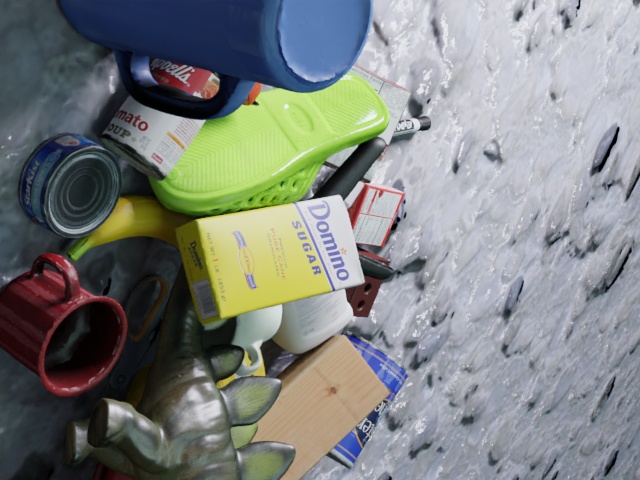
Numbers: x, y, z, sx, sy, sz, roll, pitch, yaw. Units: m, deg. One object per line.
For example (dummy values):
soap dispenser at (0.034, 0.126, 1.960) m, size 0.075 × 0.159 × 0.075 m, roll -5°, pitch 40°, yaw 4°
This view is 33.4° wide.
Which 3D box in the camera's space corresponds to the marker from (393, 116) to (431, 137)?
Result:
marker at (0.096, -0.134, 1.278) m, size 0.120 × 0.020 × 0.020 m, roll -17°, pitch 125°, yaw -48°

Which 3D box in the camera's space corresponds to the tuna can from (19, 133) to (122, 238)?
tuna can at (-0.210, -0.045, 0.906) m, size 0.086 × 0.034 × 0.086 m, roll -32°, pitch 135°, yaw -39°

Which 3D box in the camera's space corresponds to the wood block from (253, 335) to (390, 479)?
wood block at (-0.033, 0.209, 1.212) m, size 0.206 × 0.090 × 0.091 m, roll -40°, pitch 97°, yaw -19°

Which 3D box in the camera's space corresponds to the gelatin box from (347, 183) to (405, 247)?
gelatin box at (0.057, -0.032, 1.284) m, size 0.089 × 0.030 × 0.073 m, roll 7°, pitch 107°, yaw -56°

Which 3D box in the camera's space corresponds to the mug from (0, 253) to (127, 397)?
mug at (-0.227, 0.065, 0.913) m, size 0.093 × 0.082 × 0.117 m, roll -27°, pitch 132°, yaw -42°

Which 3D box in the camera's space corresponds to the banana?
banana at (-0.155, -0.008, 1.010) m, size 0.070 × 0.037 × 0.197 m, roll -52°, pitch 149°, yaw 18°

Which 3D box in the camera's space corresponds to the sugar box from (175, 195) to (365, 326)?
sugar box at (-0.043, 0.015, 0.997) m, size 0.175 × 0.048 × 0.093 m, roll -13°, pitch 87°, yaw -38°

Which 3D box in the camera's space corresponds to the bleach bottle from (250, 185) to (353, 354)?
bleach bottle at (-0.024, 0.003, 1.167) m, size 0.102 × 0.068 × 0.251 m, roll -34°, pitch 134°, yaw -30°

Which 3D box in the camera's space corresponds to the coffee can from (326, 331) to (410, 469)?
coffee can at (0.033, 0.200, 1.340) m, size 0.140 × 0.103 × 0.102 m, roll -56°, pitch 146°, yaw -12°

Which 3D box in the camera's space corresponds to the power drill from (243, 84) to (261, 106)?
power drill at (-0.037, -0.229, 0.999) m, size 0.187 × 0.057 × 0.184 m, roll -43°, pitch 142°, yaw -28°

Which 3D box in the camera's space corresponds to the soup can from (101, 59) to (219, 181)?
soup can at (-0.136, -0.111, 0.932) m, size 0.102 × 0.069 × 0.068 m, roll -57°, pitch 146°, yaw -10°

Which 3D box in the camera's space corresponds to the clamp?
clamp at (-0.007, 0.001, 1.102) m, size 0.209 × 0.036 × 0.164 m, roll -26°, pitch 121°, yaw -22°

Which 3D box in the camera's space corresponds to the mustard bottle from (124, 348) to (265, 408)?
mustard bottle at (-0.142, 0.160, 1.110) m, size 0.191 × 0.058 × 0.096 m, roll -22°, pitch 111°, yaw -45°

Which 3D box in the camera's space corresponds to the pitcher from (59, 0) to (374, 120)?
pitcher at (-0.080, -0.177, 0.802) m, size 0.145 × 0.243 × 0.149 m, roll -54°, pitch 138°, yaw -13°

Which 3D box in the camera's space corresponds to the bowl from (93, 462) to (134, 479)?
bowl at (-0.151, 0.247, 1.034) m, size 0.161 × 0.055 × 0.162 m, roll 6°, pitch 76°, yaw -28°

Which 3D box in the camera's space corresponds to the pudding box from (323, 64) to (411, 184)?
pudding box at (0.036, -0.128, 1.155) m, size 0.089 × 0.039 × 0.113 m, roll 22°, pitch 92°, yaw -29°

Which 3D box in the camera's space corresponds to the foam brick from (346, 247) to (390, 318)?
foam brick at (0.039, 0.050, 1.294) m, size 0.052 × 0.051 × 0.078 m, roll 10°, pitch 103°, yaw -56°

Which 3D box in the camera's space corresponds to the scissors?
scissors at (-0.178, 0.133, 1.046) m, size 0.096 × 0.016 × 0.202 m, roll 20°, pitch 87°, yaw -34°
